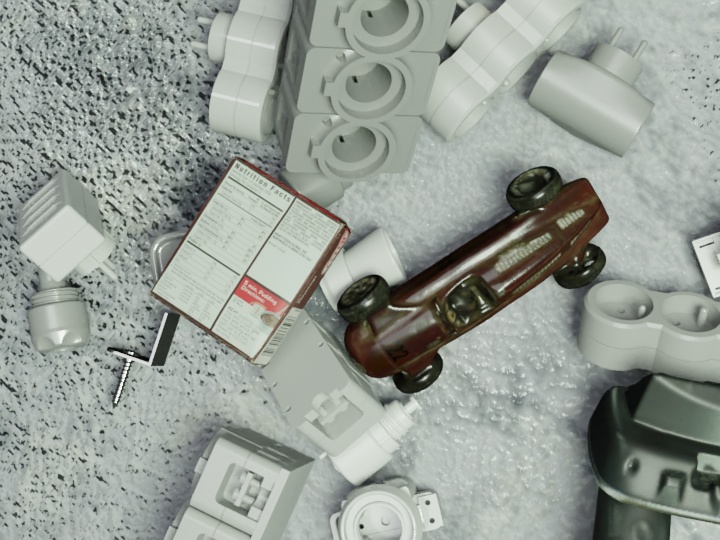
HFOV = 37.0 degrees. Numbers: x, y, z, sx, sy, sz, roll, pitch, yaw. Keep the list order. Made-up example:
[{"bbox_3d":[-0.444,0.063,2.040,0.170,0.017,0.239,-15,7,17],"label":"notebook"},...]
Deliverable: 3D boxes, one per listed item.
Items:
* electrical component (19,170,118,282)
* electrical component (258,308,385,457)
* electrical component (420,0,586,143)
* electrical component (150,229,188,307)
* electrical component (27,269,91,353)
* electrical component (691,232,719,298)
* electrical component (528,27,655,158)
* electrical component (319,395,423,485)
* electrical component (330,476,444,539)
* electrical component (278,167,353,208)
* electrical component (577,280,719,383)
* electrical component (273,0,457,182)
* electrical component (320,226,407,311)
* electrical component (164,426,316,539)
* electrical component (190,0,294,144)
[{"bbox_3d":[-0.207,-0.021,0.791,0.047,0.083,0.075,-41,119,3],"label":"electrical component"},{"bbox_3d":[-0.028,0.078,0.745,0.050,0.055,0.089,-41,42,3],"label":"electrical component"},{"bbox_3d":[0.086,-0.164,0.765,0.138,0.052,0.073,-45,80,3],"label":"electrical component"},{"bbox_3d":[-0.095,-0.003,0.775,0.095,0.059,0.053,-11,84,7],"label":"electrical component"},{"bbox_3d":[-0.226,0.029,0.800,0.043,0.043,0.062,-13,82,7],"label":"electrical component"},{"bbox_3d":[0.270,-0.015,0.719,0.081,0.064,0.042,-20,81,7],"label":"electrical component"},{"bbox_3d":[0.171,-0.131,0.753,0.077,0.044,0.079,32,91,10],"label":"electrical component"},{"bbox_3d":[0.010,0.117,0.758,0.078,0.040,0.040,-39,81,4],"label":"electrical component"},{"bbox_3d":[0.017,0.175,0.744,0.078,0.057,0.058,-14,83,7],"label":"electrical component"},{"bbox_3d":[-0.023,-0.070,0.780,0.078,0.040,0.040,-32,81,-12],"label":"electrical component"},{"bbox_3d":[0.216,0.058,0.726,0.138,0.052,0.073,10,128,12],"label":"electrical component"},{"bbox_3d":[0.001,-0.136,0.712,0.089,0.150,0.061,-1,44,-17],"label":"electrical component"},{"bbox_3d":[0.000,0.000,0.768,0.055,0.045,0.045,-25,82,6],"label":"electrical component"},{"bbox_3d":[-0.097,0.190,0.743,0.062,0.089,0.150,24,89,10],"label":"electrical component"},{"bbox_3d":[-0.088,-0.168,0.791,0.074,0.052,0.138,15,88,10],"label":"electrical component"}]
